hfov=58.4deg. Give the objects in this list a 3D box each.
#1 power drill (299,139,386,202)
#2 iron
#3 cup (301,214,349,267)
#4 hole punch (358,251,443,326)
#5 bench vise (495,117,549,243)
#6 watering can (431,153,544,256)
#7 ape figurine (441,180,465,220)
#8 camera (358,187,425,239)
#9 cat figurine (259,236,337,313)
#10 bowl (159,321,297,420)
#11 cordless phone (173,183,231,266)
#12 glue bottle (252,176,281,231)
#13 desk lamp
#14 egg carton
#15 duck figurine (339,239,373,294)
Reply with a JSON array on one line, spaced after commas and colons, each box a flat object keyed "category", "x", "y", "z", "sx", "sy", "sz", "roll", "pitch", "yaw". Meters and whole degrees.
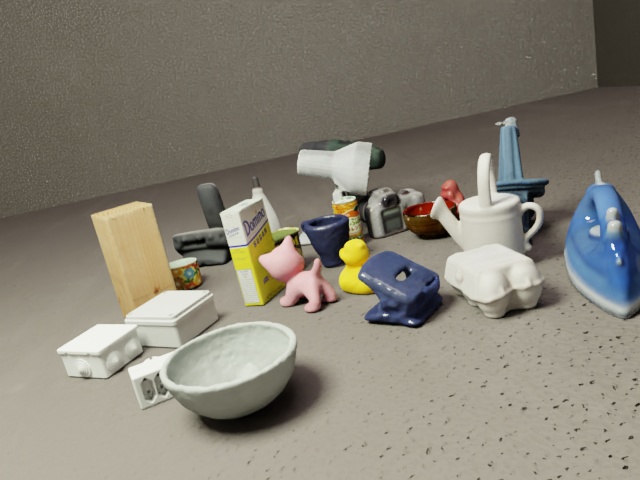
[{"category": "power drill", "x": 0.063, "y": -0.158, "z": 1.466, "sx": 0.228, "sy": 0.208, "sz": 0.076, "roll": -3, "pitch": 18, "yaw": 27}, {"category": "iron", "x": 0.412, "y": -0.007, "z": 0.815, "sx": 0.118, "sy": 0.141, "sz": 0.259, "roll": -6, "pitch": 17, "yaw": 20}, {"category": "cup", "x": 0.011, "y": 0.004, "z": 1.147, "sx": 0.117, "sy": 0.095, "sz": 0.092, "roll": 4, "pitch": 22, "yaw": 43}, {"category": "hole punch", "x": 0.122, "y": 0.067, "z": 0.854, "sx": 0.100, "sy": 0.091, "sz": 0.109, "roll": 0, "pitch": 19, "yaw": 35}, {"category": "bench vise", "x": 0.370, "y": -0.113, "z": 1.070, "sx": 0.121, "sy": 0.220, "sz": 0.207, "roll": -8, "pitch": 16, "yaw": 11}, {"category": "watering can", "x": 0.273, "y": -0.046, "z": 0.950, "sx": 0.172, "sy": 0.194, "sz": 0.101, "roll": -10, "pitch": 16, "yaw": 5}, {"category": "ape figurine", "x": 0.291, "y": -0.088, "z": 1.275, "sx": 0.076, "sy": 0.092, "sz": 0.077, "roll": -16, "pitch": 16, "yaw": -16}, {"category": "camera", "x": 0.152, "y": -0.077, "z": 1.318, "sx": 0.143, "sy": 0.101, "sz": 0.136, "roll": -17, "pitch": 17, "yaw": -19}, {"category": "cat figurine", "x": -0.041, "y": 0.053, "z": 0.972, "sx": 0.127, "sy": 0.118, "sz": 0.067, "roll": 4, "pitch": 22, "yaw": 43}, {"category": "bowl", "x": -0.102, "y": 0.167, "z": 0.696, "sx": 0.167, "sy": 0.075, "sz": 0.167, "roll": -11, "pitch": 16, "yaw": 3}, {"category": "cordless phone", "x": -0.274, "y": -0.037, "z": 1.325, "sx": 0.147, "sy": 0.185, "sz": 0.094, "roll": -9, "pitch": 16, "yaw": 10}, {"category": "glue bottle", "x": -0.137, "y": -0.067, "z": 1.354, "sx": 0.077, "sy": 0.173, "sz": 0.037, "roll": 1, "pitch": 20, "yaw": 38}, {"category": "desk lamp", "x": 0.036, "y": -0.112, "z": 1.315, "sx": 0.203, "sy": 0.214, "sz": 0.118, "roll": -9, "pitch": 16, "yaw": 9}, {"category": "egg carton", "x": 0.250, "y": 0.056, "z": 0.842, "sx": 0.107, "sy": 0.069, "sz": 0.150, "roll": -14, "pitch": 16, "yaw": -10}, {"category": "duck figurine", "x": 0.070, "y": 0.042, "z": 0.991, "sx": 0.078, "sy": 0.086, "sz": 0.104, "roll": -21, "pitch": 18, "yaw": -29}]
